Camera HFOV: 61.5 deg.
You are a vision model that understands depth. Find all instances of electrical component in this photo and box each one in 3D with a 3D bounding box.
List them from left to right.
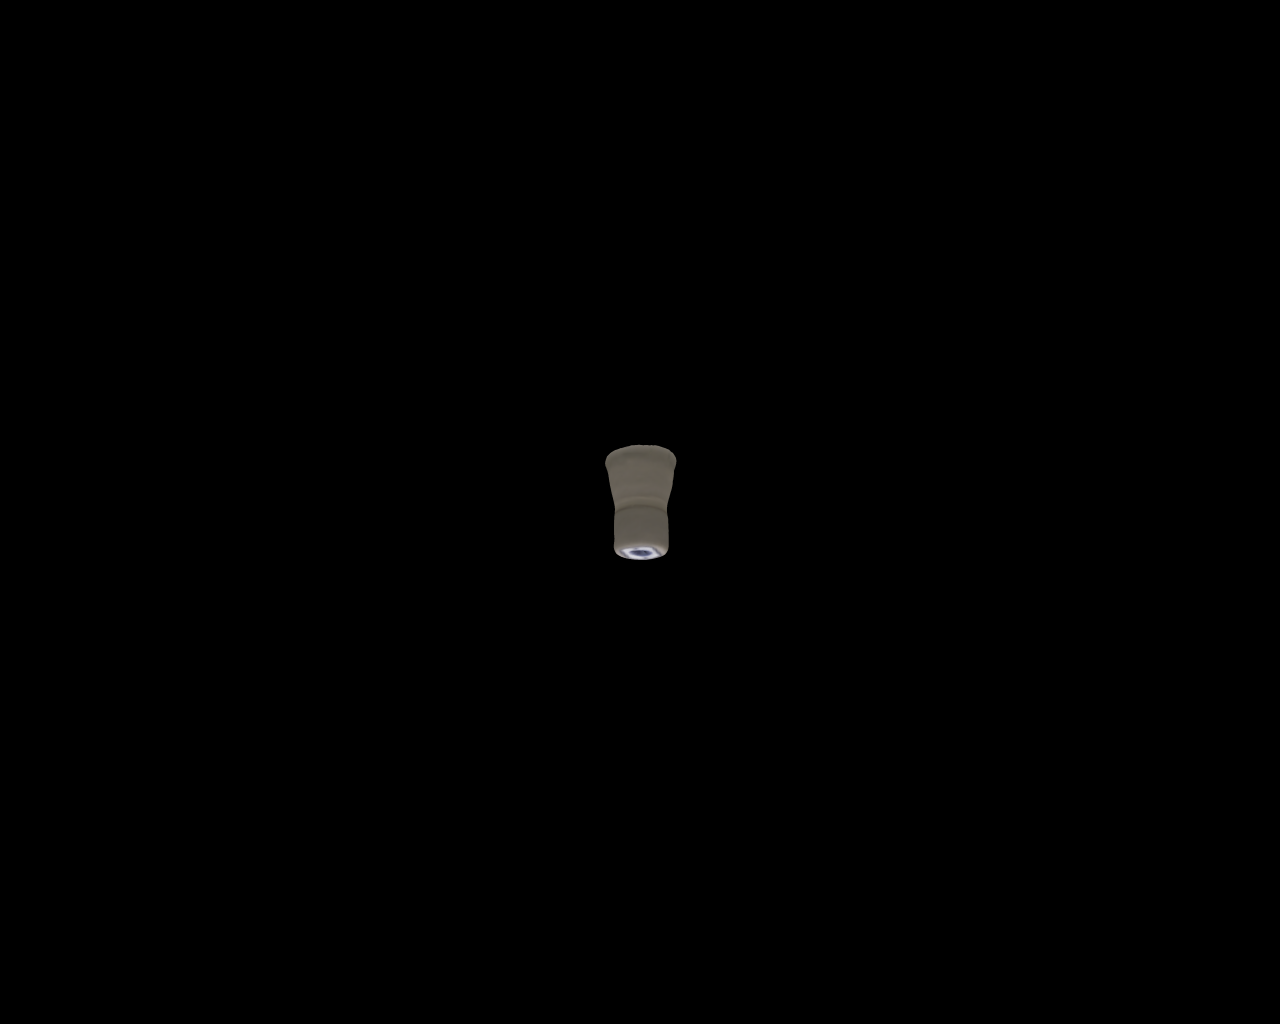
[{"bbox_3d":[0.001,-0.003,0.650,0.044,0.065,0.044,0,-20,0],"label":"electrical component"}]
